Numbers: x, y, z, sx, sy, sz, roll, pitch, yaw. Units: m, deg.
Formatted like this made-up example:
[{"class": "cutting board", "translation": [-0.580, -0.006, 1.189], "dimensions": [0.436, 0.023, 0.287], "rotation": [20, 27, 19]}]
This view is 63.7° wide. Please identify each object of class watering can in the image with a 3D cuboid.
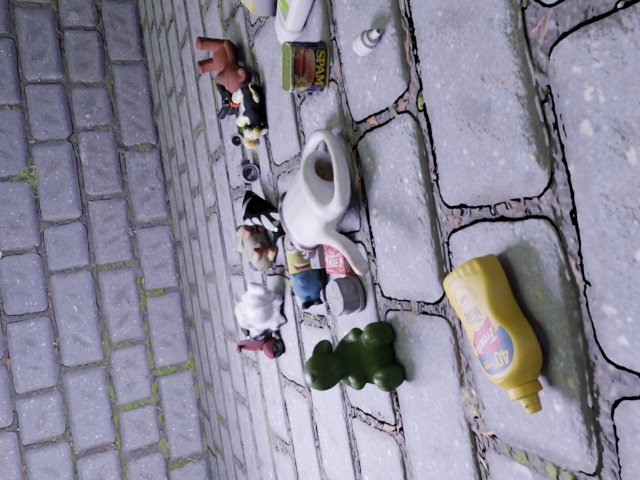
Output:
[{"class": "watering can", "translation": [0.003, -0.050, 0.997], "dimensions": [0.220, 0.104, 0.355], "rotation": [126, 141, -49]}]

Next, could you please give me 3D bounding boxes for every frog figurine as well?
[{"class": "frog figurine", "translation": [-0.174, 0.178, 1.430], "dimensions": [0.125, 0.137, 0.157], "rotation": [-87, -21, -65]}]
